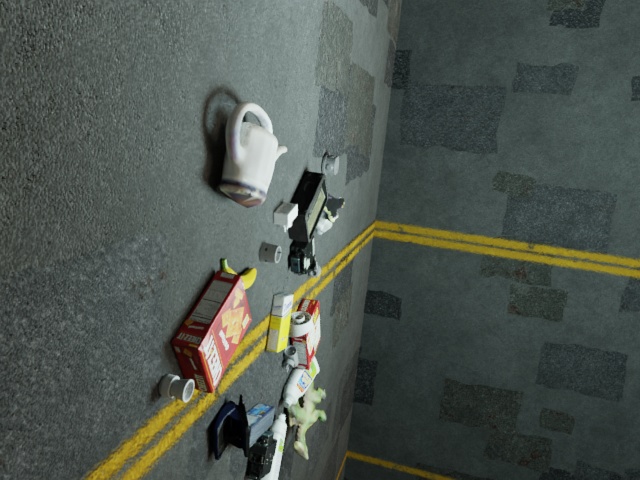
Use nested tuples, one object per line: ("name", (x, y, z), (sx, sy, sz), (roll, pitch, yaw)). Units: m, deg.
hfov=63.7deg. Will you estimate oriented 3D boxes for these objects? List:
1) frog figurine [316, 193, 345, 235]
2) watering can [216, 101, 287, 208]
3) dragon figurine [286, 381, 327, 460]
("frog figurine", (0.006, -0.096, 1.915), (0.157, 0.122, 0.140), (-39, -142, 53))
("watering can", (-0.145, -0.182, 1.199), (0.345, 0.104, 0.226), (36, 65, -74))
("dragon figurine", (-0.066, 0.637, 2.026), (0.239, 0.122, 0.417), (49, 35, -64))
